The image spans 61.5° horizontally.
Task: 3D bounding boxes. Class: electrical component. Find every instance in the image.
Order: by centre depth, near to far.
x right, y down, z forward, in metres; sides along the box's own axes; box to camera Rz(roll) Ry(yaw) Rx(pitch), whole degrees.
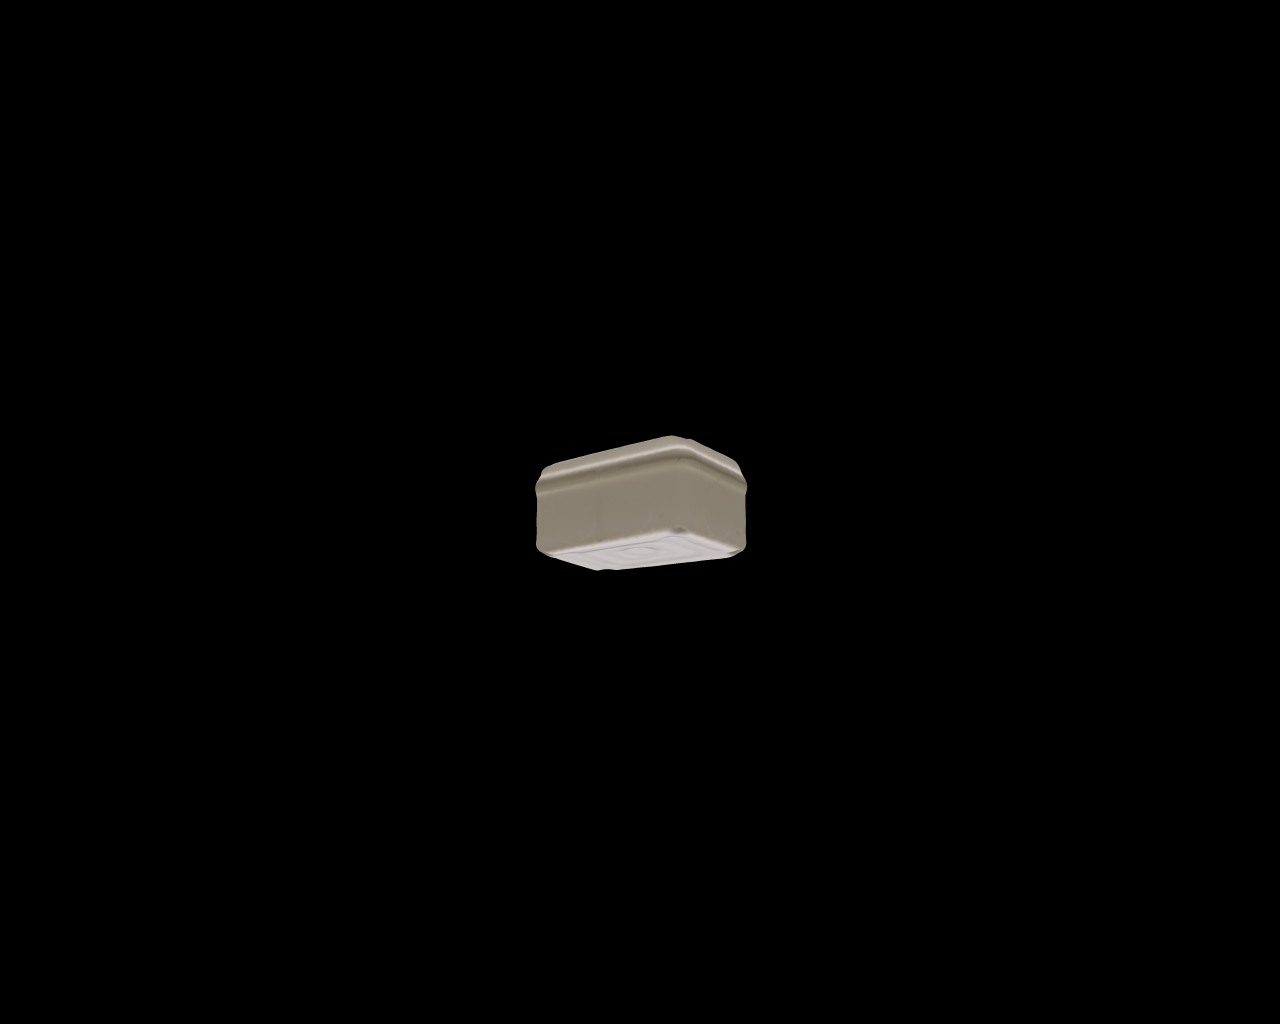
[{"bbox_3d":[0.001,-0.003,0.650,0.113,0.057,0.078,-10,-18,33],"label":"electrical component"}]
